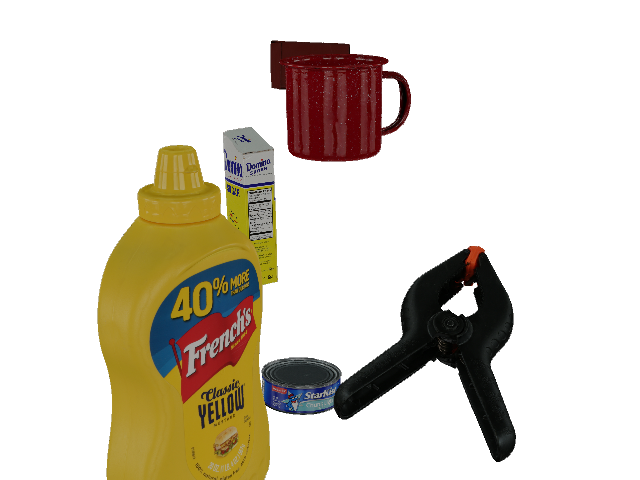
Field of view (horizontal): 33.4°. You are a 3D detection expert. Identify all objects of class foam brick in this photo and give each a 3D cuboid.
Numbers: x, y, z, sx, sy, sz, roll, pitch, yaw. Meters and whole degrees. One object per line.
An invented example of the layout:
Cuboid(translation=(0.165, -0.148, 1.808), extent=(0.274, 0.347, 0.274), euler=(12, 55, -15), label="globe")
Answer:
Cuboid(translation=(-0.012, -0.188, 1.149), extent=(0.078, 0.051, 0.053), euler=(0, 11, -14), label="foam brick")

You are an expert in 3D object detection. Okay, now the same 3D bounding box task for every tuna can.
Cuboid(translation=(-0.021, 0.156, 1.144), extent=(0.086, 0.034, 0.086), euler=(2, 14, -1), label="tuna can")

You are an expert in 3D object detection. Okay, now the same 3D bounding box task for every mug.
Cuboid(translation=(0.023, -0.116, 0.919), extent=(0.117, 0.081, 0.093), euler=(-7, 17, -20), label="mug")

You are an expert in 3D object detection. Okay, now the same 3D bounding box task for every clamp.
Cuboid(translation=(0.078, 0.071, 0.739), extent=(0.120, 0.039, 0.171), euler=(11, 45, 4), label="clamp")

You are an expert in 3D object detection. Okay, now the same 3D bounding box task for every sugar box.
Cuboid(translation=(-0.087, -0.041, 1.309), extent=(0.048, 0.176, 0.093), euler=(-12, 26, -17), label="sugar box")

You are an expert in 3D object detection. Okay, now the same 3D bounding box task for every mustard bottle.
Cuboid(translation=(-0.069, 0.047, 0.545), extent=(0.058, 0.192, 0.096), euler=(12, 21, 38), label="mustard bottle")
